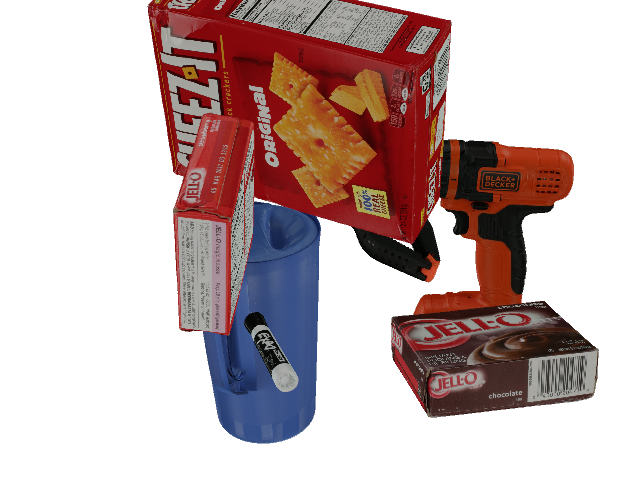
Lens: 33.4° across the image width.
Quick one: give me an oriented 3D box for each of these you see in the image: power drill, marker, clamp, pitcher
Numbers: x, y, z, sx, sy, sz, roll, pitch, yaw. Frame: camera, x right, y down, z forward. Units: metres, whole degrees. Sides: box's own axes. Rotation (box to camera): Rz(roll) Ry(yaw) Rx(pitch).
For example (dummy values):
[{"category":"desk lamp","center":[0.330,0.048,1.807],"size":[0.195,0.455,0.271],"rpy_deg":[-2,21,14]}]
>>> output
[{"category":"power drill","center":[0.126,0.000,0.962],"size":[0.184,0.188,0.057],"rpy_deg":[4,26,2]},{"category":"marker","center":[-0.043,0.090,0.889],"size":[0.020,0.020,0.121],"rpy_deg":[0,20,-17]},{"category":"clamp","center":[0.058,-0.027,1.260],"size":[0.164,0.036,0.210],"rpy_deg":[-16,51,-29]},{"category":"pitcher","center":[-0.067,0.094,1.109],"size":[0.149,0.243,0.145],"rpy_deg":[-14,31,-21]}]

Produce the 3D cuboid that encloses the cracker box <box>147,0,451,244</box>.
[{"category":"cracker box","center":[-0.016,-0.101,0.802],"size":[0.214,0.164,0.072],"rpy_deg":[16,46,18]}]

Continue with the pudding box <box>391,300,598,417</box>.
[{"category":"pudding box","center":[0.110,0.075,0.694],"size":[0.113,0.039,0.090],"rpy_deg":[-3,18,-10]}]

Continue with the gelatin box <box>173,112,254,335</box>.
[{"category":"gelatin box","center":[-0.054,-0.008,0.543],"size":[0.030,0.073,0.089],"rpy_deg":[7,-44,2]}]
